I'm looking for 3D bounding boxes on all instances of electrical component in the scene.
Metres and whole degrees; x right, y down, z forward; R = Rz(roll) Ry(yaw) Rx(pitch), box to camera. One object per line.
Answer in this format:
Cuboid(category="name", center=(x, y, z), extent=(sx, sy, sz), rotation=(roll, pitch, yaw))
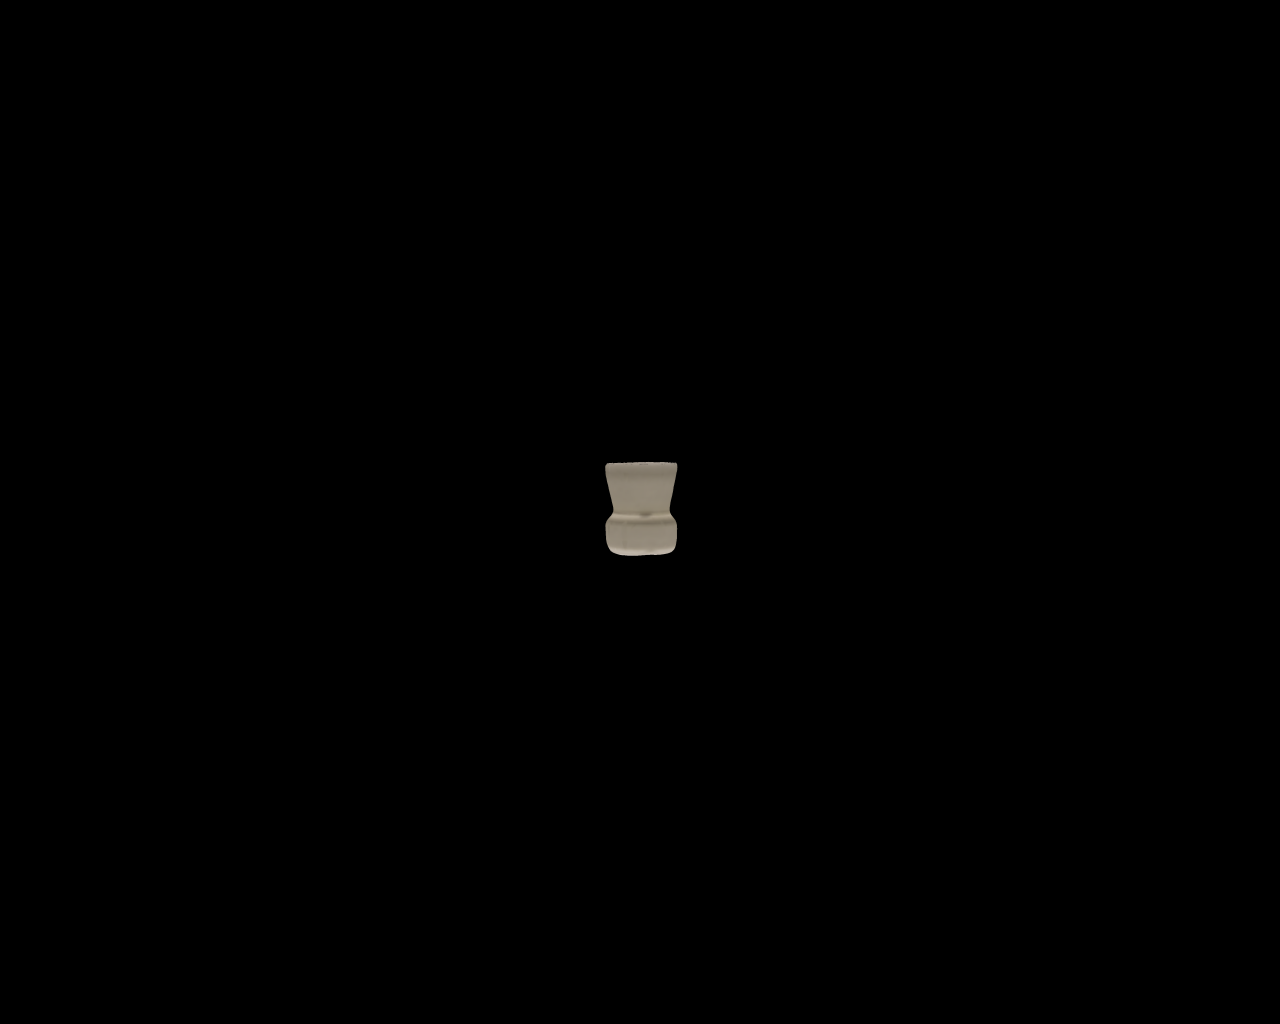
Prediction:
Cuboid(category="electrical component", center=(0.001, -0.003, 0.650), extent=(0.045, 0.055, 0.045), rotation=(0, 4, 0))
